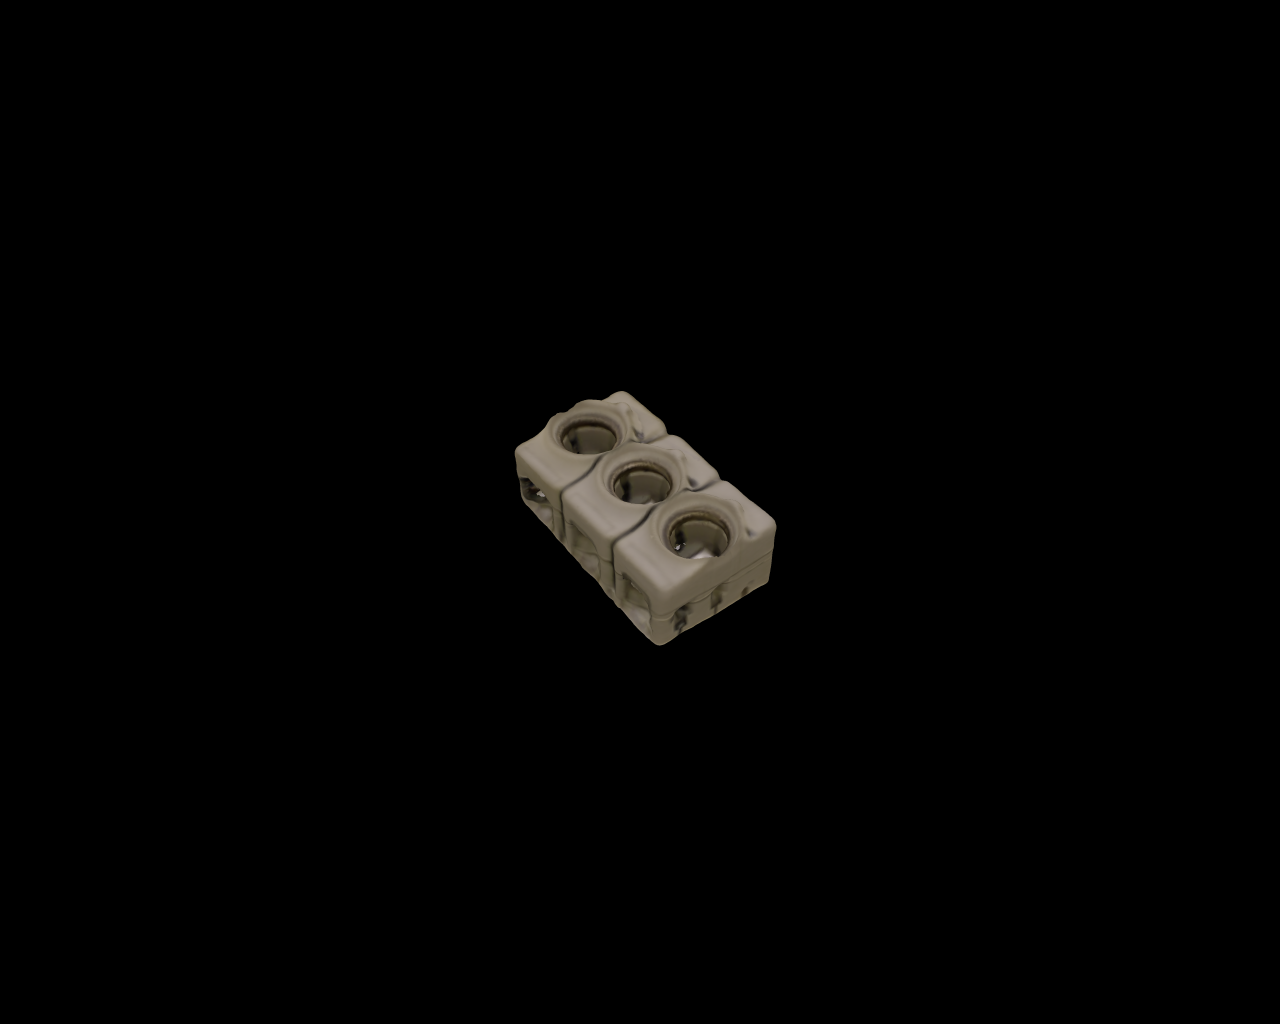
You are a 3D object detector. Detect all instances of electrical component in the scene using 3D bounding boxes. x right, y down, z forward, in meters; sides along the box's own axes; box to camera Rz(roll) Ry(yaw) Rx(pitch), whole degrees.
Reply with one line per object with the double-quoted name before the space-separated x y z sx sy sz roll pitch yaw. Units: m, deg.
"electrical component" 0.001 -0.003 0.650 0.090 0.061 0.150 -30 54 -24
